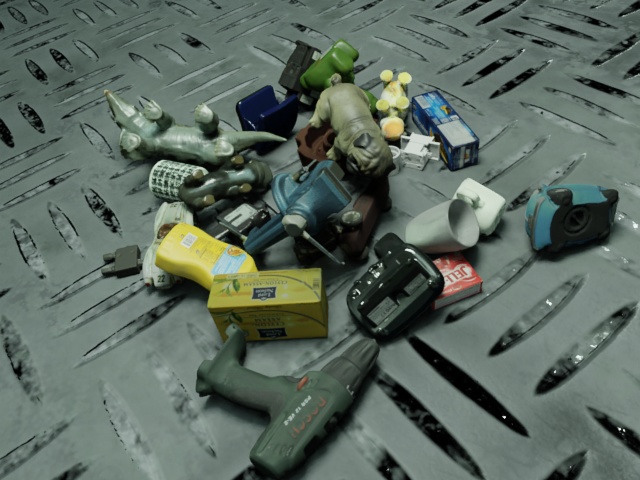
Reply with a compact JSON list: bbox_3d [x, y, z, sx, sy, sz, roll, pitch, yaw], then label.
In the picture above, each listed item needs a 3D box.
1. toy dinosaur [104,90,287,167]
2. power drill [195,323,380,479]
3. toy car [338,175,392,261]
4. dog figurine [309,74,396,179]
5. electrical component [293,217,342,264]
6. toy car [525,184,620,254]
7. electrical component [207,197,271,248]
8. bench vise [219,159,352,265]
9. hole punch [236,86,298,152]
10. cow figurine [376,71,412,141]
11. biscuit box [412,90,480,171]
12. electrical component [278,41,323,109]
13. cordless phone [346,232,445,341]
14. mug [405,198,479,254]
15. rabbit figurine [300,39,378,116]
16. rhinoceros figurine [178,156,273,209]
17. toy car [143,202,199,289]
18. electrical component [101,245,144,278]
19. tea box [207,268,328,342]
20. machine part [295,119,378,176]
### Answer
[{"bbox_3d":[-0.271,-0.209,1.132,0.405,0.192,0.131,13,90,-1],"label":"toy dinosaur"},{"bbox_3d":[-0.053,0.196,0.754,0.207,0.085,0.232,25,58,20],"label":"power drill"},{"bbox_3d":[0.080,-0.053,0.944,0.053,0.089,0.202,4,44,26],"label":"toy car"},{"bbox_3d":[0.063,-0.200,0.934,0.121,0.172,0.191,-30,19,-3],"label":"dog figurine"},{"bbox_3d":[-0.004,-0.003,0.946,0.102,0.045,0.078,-27,50,-15],"label":"electrical component"},{"bbox_3d":[0.400,-0.050,0.884,0.162,0.109,0.103,-11,28,-13],"label":"toy car"},{"bbox_3d":[-0.153,-0.021,0.988,0.075,0.047,0.119,27,57,32],"label":"electrical component"},{"bbox_3d":[-0.048,-0.037,0.877,0.240,0.128,0.224,-33,27,29],"label":"bench vise"},{"bbox_3d":[-0.104,-0.255,1.151,0.092,0.115,0.142,24,52,35],"label":"hole punch"},{"bbox_3d":[0.156,-0.270,1.150,0.068,0.098,0.167,5,67,9],"label":"cow figurine"},{"bbox_3d":[0.252,-0.228,1.102,0.059,0.062,0.203,-17,46,-5],"label":"biscuit box"},{"bbox_3d":[-0.028,-0.373,1.237,0.058,0.115,0.134,36,106,41],"label":"electrical component"},{"bbox_3d":[0.099,0.057,0.856,0.146,0.088,0.184,-44,25,6],"label":"cordless phone"},{"bbox_3d":[0.203,-0.014,0.890,0.107,0.109,0.081,-18,67,46],"label":"mug"},{"bbox_3d":[0.048,-0.319,1.174,0.159,0.170,0.121,-38,20,23],"label":"rabbit figurine"},{"bbox_3d":[-0.172,-0.105,1.024,0.190,0.112,0.073,-23,86,-31],"label":"rhinoceros figurine"},{"bbox_3d":[-0.270,0.005,0.978,0.074,0.056,0.202,-6,46,4],"label":"toy car"},{"bbox_3d":[-0.353,0.036,0.987,0.094,0.021,0.063,-13,46,-2],"label":"electrical component"},{"bbox_3d":[-0.076,0.101,0.826,0.170,0.098,0.068,-6,45,7],"label":"tea box"},{"bbox_3d":[0.039,-0.198,1.113,0.179,0.056,0.179,-6,49,7],"label":"machine part"}]
